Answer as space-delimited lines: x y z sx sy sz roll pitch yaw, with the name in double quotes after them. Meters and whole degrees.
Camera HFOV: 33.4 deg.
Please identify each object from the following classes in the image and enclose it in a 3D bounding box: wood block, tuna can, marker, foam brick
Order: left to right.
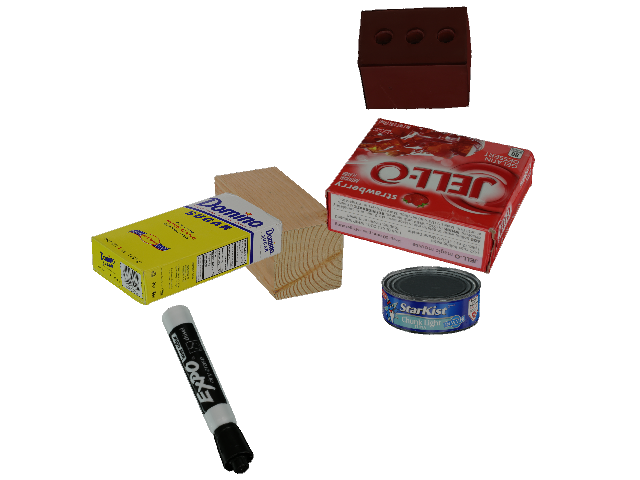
-0.069 0.090 0.650 0.020 0.121 0.020 -18 -38 -15 "marker"
-0.056 -0.014 1.339 0.090 0.090 0.206 -10 26 -23 "wood block"
0.069 -0.130 0.766 0.078 0.053 0.051 -1 -32 9 "foam brick"
0.096 0.051 0.926 0.086 0.034 0.086 -1 17 0 "tuna can"

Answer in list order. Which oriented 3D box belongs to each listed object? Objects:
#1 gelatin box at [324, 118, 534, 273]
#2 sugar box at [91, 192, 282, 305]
0.057 -0.026 0.548 0.089 0.030 0.073 15 42 19 "gelatin box"
-0.134 0.004 1.090 0.175 0.048 0.093 -25 39 -37 "sugar box"
